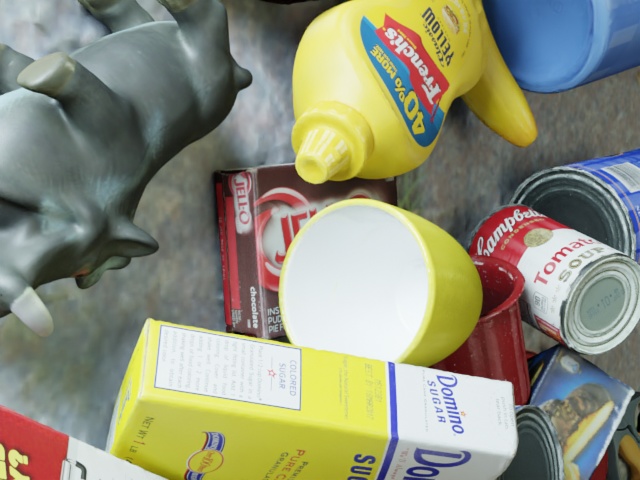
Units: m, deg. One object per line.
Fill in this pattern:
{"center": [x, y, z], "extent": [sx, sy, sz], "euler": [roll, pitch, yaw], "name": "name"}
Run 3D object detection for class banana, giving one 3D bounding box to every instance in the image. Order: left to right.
{"center": [0.097, -0.152, 0.672], "extent": [0.037, 0.070, 0.198], "euler": [-45, 133, -57], "name": "banana"}

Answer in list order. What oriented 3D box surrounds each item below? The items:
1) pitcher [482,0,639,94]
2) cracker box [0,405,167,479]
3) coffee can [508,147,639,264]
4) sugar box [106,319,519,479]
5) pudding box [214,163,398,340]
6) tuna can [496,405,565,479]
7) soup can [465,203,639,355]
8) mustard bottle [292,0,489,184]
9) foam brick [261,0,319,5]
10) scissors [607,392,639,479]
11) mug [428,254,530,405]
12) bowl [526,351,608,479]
{"center": [0.215, -0.194, 0.755], "extent": [0.242, 0.149, 0.145], "euler": [-26, 153, -40], "name": "pitcher"}
{"center": [-0.097, 0.173, 0.431], "extent": [0.213, 0.072, 0.164], "euler": [36, 32, -41], "name": "cracker box"}
{"center": [0.215, -0.011, 0.777], "extent": [0.140, 0.103, 0.103], "euler": [-14, 102, -45], "name": "coffee can"}
{"center": [-0.006, 0.090, 0.500], "extent": [0.176, 0.093, 0.048], "euler": [13, 53, -13], "name": "sugar box"}
{"center": [-0.004, 0.001, 0.592], "extent": [0.113, 0.039, 0.090], "euler": [-10, 100, -46], "name": "pudding box"}
{"center": [0.104, 0.135, 0.597], "extent": [0.086, 0.034, 0.086], "euler": [9, 78, -52], "name": "tuna can"}
{"center": [0.148, 0.024, 0.681], "extent": [0.068, 0.102, 0.068], "euler": [-11, 114, -25], "name": "soup can"}
{"center": [0.033, -0.089, 0.584], "extent": [0.096, 0.058, 0.191], "euler": [59, 40, -22], "name": "mustard bottle"}
{"center": [-0.028, -0.153, 0.549], "extent": [0.078, 0.053, 0.051], "euler": [-2, 94, -45], "name": "foam brick"}
{"center": [0.239, 0.128, 0.872], "extent": [0.096, 0.016, 0.201], "euler": [-51, 129, -34], "name": "scissors"}
{"center": [0.085, 0.060, 0.665], "extent": [0.117, 0.093, 0.081], "euler": [-82, 161, -65], "name": "mug"}
{"center": [0.159, 0.162, 0.765], "extent": [0.161, 0.055, 0.162], "euler": [-4, 96, -47], "name": "bowl"}
